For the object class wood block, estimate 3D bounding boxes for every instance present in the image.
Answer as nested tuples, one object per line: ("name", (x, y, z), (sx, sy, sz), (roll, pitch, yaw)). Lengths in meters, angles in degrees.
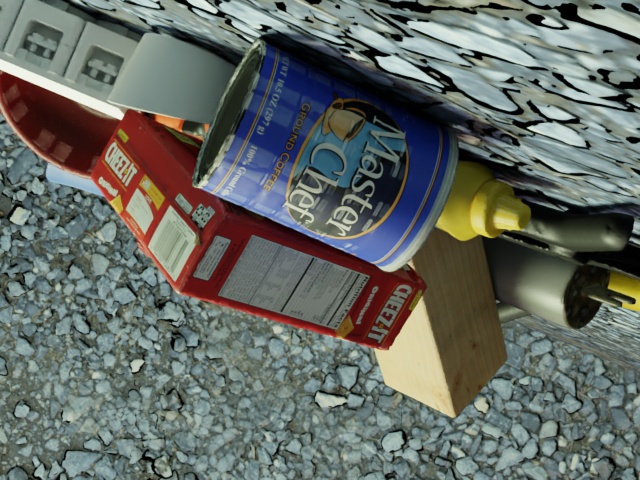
("wood block", (0.095, 0.047, 0.963), (0.091, 0.090, 0.206), (21, 141, 41))

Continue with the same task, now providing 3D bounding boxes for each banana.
("banana", (0.271, 0.039, 0.998), (0.198, 0.037, 0.069), (20, 177, 40))

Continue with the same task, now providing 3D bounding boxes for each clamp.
("clamp", (0.253, 0.067, 1.202), (0.171, 0.120, 0.039), (69, 177, -82))
("clamp", (0.192, -0.004, 0.807), (0.210, 0.036, 0.164), (20, 176, 44))

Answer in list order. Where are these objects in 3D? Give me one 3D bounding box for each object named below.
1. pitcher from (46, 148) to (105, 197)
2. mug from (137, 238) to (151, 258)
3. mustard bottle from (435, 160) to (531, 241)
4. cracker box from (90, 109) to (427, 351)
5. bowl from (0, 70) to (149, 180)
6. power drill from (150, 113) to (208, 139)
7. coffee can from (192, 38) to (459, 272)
("pitcher", (-0.149, -0.091, 1.118), (0.243, 0.149, 0.145), (19, 163, -1))
("mug", (-0.107, -0.025, 0.922), (0.082, 0.117, 0.093), (13, 135, 44))
("mustard bottle", (0.073, -0.041, 0.809), (0.192, 0.058, 0.096), (21, 177, 38))
("cracker box", (-0.044, -0.006, 0.805), (0.213, 0.072, 0.164), (20, -162, -43))
("bowl", (-0.217, -0.132, 0.981), (0.162, 0.055, 0.162), (16, 138, 14))
("power drill", (-0.037, -0.083, 0.947), (0.187, 0.057, 0.185), (27, 175, -42))
("coffee can", (0.003, -0.053, 0.683), (0.140, 0.103, 0.103), (23, 177, -15))
